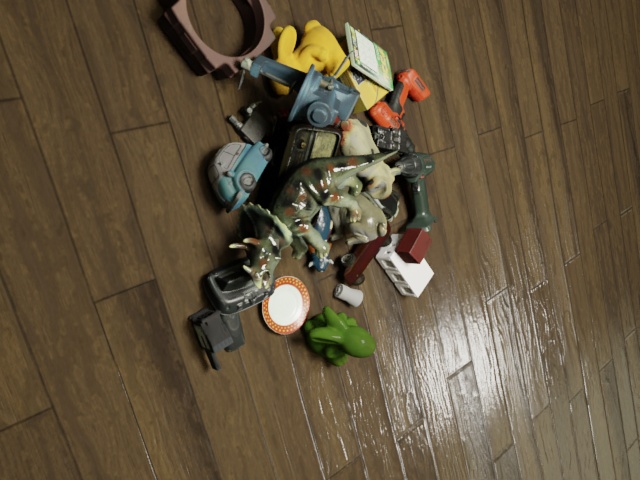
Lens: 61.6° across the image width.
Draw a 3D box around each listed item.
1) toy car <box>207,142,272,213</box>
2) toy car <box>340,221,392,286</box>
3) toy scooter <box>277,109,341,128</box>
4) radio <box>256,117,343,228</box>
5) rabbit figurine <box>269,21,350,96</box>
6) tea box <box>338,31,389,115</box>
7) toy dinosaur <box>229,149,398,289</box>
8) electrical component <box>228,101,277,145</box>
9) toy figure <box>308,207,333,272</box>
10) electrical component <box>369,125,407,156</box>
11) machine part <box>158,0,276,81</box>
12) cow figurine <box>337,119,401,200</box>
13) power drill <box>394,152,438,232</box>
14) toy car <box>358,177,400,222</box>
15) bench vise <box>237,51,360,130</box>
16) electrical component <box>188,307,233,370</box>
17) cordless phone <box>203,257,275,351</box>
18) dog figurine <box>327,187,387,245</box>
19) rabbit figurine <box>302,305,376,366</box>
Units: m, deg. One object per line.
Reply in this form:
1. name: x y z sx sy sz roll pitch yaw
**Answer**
1. toy car: -0.173 -0.144 1.096 0.103 0.109 0.161 32 62 -15
2. toy car: 0.113 0.025 1.343 0.202 0.053 0.089 -52 138 -24
3. toy scooter: -0.027 -0.266 1.221 0.184 0.075 0.135 -50 118 -21
4. radio: -0.049 -0.144 1.160 0.131 0.073 0.229 6 107 -36
5. rabbit figurine: -0.044 -0.394 1.184 0.173 0.122 0.162 -39 122 -9
6. tea box: 0.084 -0.406 1.307 0.098 0.068 0.169 -47 118 -29
7. toy dinosaur: -0.024 -0.084 1.089 0.192 0.131 0.405 41 83 -34
8. electrical component: -0.137 -0.247 1.154 0.102 0.045 0.078 50 61 -27
9. toy figure: -0.001 -0.004 1.252 0.058 0.064 0.154 -18 106 -67
10. electrical component: 0.147 -0.243 1.327 0.134 0.115 0.058 2 93 -42
11. machine part: -0.204 -0.441 1.076 0.201 0.087 0.200 -50 118 -24
12. cow figurine: 0.105 -0.181 1.219 0.127 0.085 0.195 -23 87 -46
13. power drill: 0.246 -0.126 1.396 0.232 0.086 0.207 -36 116 -58
14. toy car: 0.139 -0.124 1.355 0.201 0.056 0.073 46 58 -36
15. bench vise: -0.039 -0.311 1.076 0.241 0.128 0.224 23 43 -8
16. electrical component: -0.213 0.199 1.083 0.048 0.075 0.119 -29 104 -32
17. cordless phone: -0.158 0.137 1.135 0.146 0.089 0.184 -23 115 -36
18. dog figurine: 0.072 -0.097 1.243 0.121 0.173 0.190 -39 121 -42
19. rabbit figurine: 0.050 0.212 1.223 0.159 0.170 0.121 41 67 -31
